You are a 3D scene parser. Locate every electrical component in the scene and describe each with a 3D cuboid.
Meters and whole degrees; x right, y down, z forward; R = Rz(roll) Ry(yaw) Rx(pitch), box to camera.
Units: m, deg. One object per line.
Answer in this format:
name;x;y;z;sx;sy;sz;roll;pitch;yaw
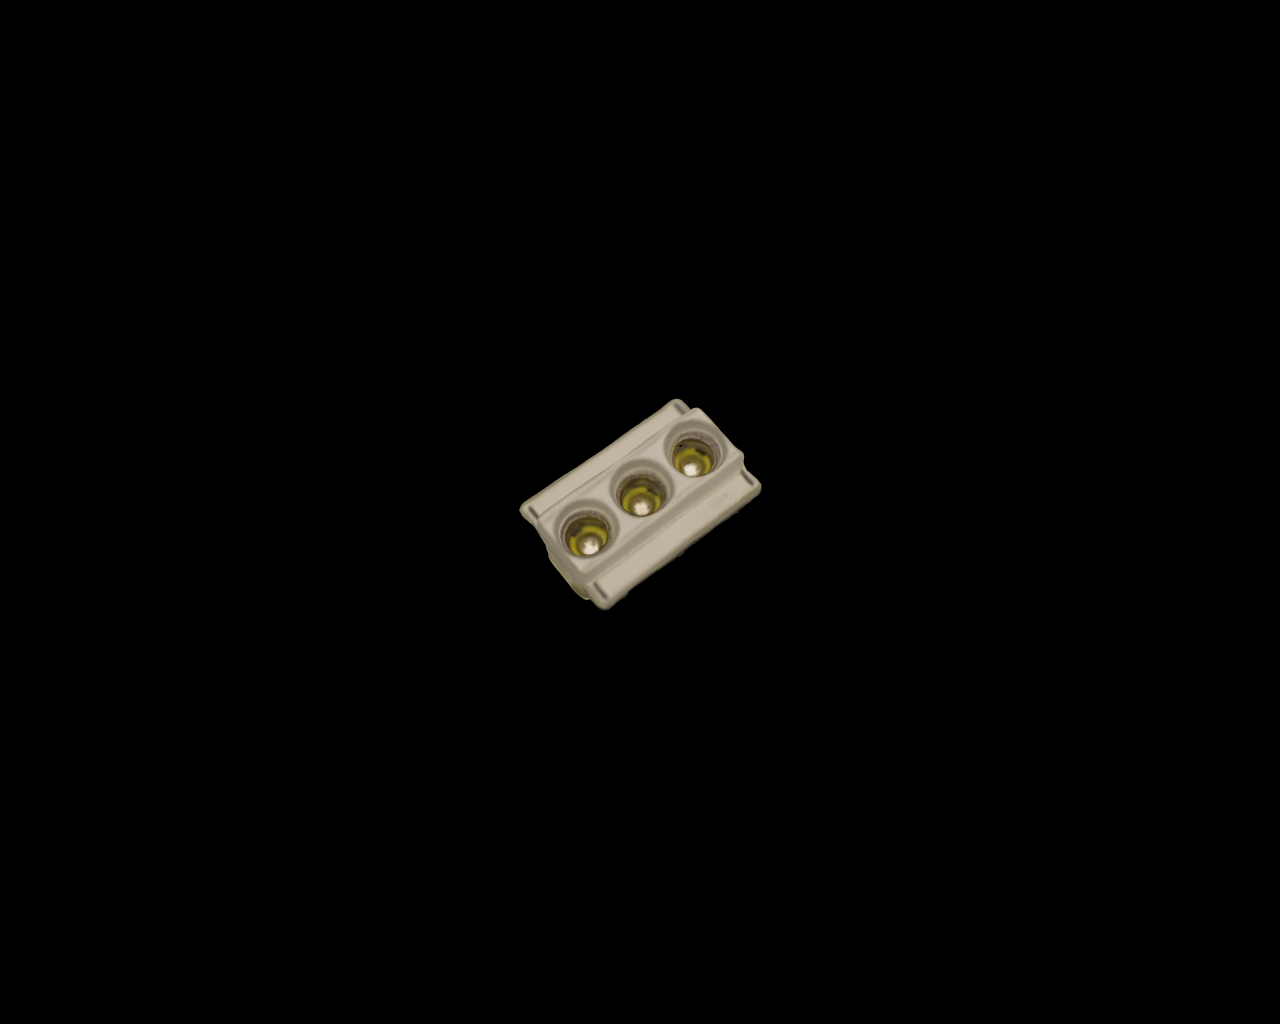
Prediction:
electrical component;0.001;-0.003;0.650;0.121;0.079;0.063;-37;-19;-15
